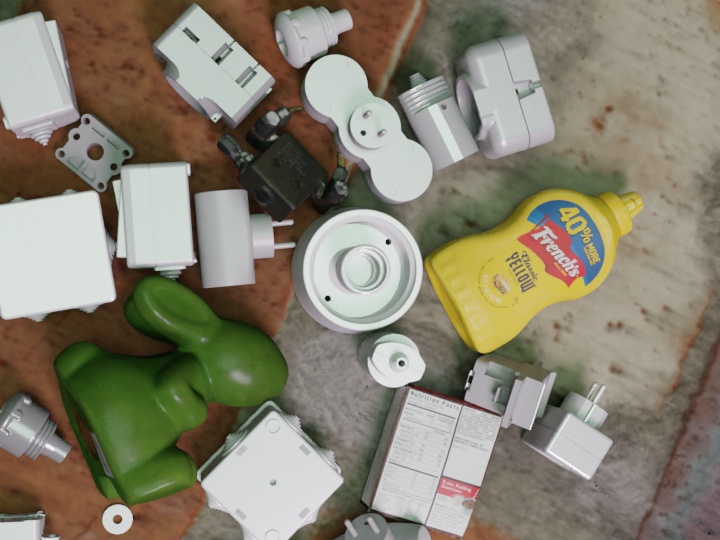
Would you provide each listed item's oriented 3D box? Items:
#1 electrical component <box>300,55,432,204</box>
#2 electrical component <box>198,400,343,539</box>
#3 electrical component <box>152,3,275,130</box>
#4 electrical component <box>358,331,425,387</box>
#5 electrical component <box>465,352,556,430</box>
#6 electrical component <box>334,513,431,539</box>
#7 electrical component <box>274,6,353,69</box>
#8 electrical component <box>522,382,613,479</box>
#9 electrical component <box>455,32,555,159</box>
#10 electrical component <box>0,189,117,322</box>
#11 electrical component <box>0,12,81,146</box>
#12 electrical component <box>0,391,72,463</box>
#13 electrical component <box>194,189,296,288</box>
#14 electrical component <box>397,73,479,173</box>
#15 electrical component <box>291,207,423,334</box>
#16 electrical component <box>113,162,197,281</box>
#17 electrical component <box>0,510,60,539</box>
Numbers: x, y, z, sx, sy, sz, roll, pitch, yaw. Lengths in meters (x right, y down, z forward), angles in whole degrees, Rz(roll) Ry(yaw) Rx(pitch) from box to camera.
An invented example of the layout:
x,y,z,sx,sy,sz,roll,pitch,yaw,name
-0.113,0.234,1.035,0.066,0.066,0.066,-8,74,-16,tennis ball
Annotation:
x,y,z,sx,sy,sz,roll,pitch,yaw,name
0.008,-0.116,0.882,0.052,0.074,0.138,-39,95,-8,electrical component
-0.073,0.169,0.879,0.099,0.048,0.099,-45,96,-7,electrical component
-0.122,-0.161,0.873,0.089,0.050,0.055,43,83,-6,electrical component
0.026,0.073,0.880,0.043,0.081,0.043,0,89,-9,electrical component
0.124,0.099,0.900,0.064,0.081,0.042,19,102,19,electrical component
0.012,0.224,0.870,0.077,0.043,0.079,-13,130,17,electrical component
-0.037,-0.198,0.892,0.062,0.048,0.048,-24,93,-15,electrical component
0.184,0.128,0.913,0.047,0.066,0.076,34,84,-7,electrical component
0.119,-0.145,0.911,0.059,0.054,0.095,-18,92,-9,electrical component
-0.243,-0.012,0.853,0.100,0.048,0.099,-10,91,-9,electrical component
-0.254,-0.147,0.846,0.061,0.062,0.096,-19,92,-9,electrical component
-0.259,0.130,0.852,0.062,0.048,0.048,36,84,-14,electrical component
-0.093,-0.027,0.880,0.079,0.043,0.077,-5,90,-10,electrical component
0.064,-0.128,0.907,0.043,0.043,0.081,-27,94,-9,electrical component
0.000,0.000,0.887,0.108,0.060,0.108,0,89,-9,electrical component
-0.164,-0.036,0.859,0.061,0.062,0.096,-4,90,-9,electrical component
-0.273,0.224,0.850,0.081,0.042,0.063,-1,86,-10,electrical component
